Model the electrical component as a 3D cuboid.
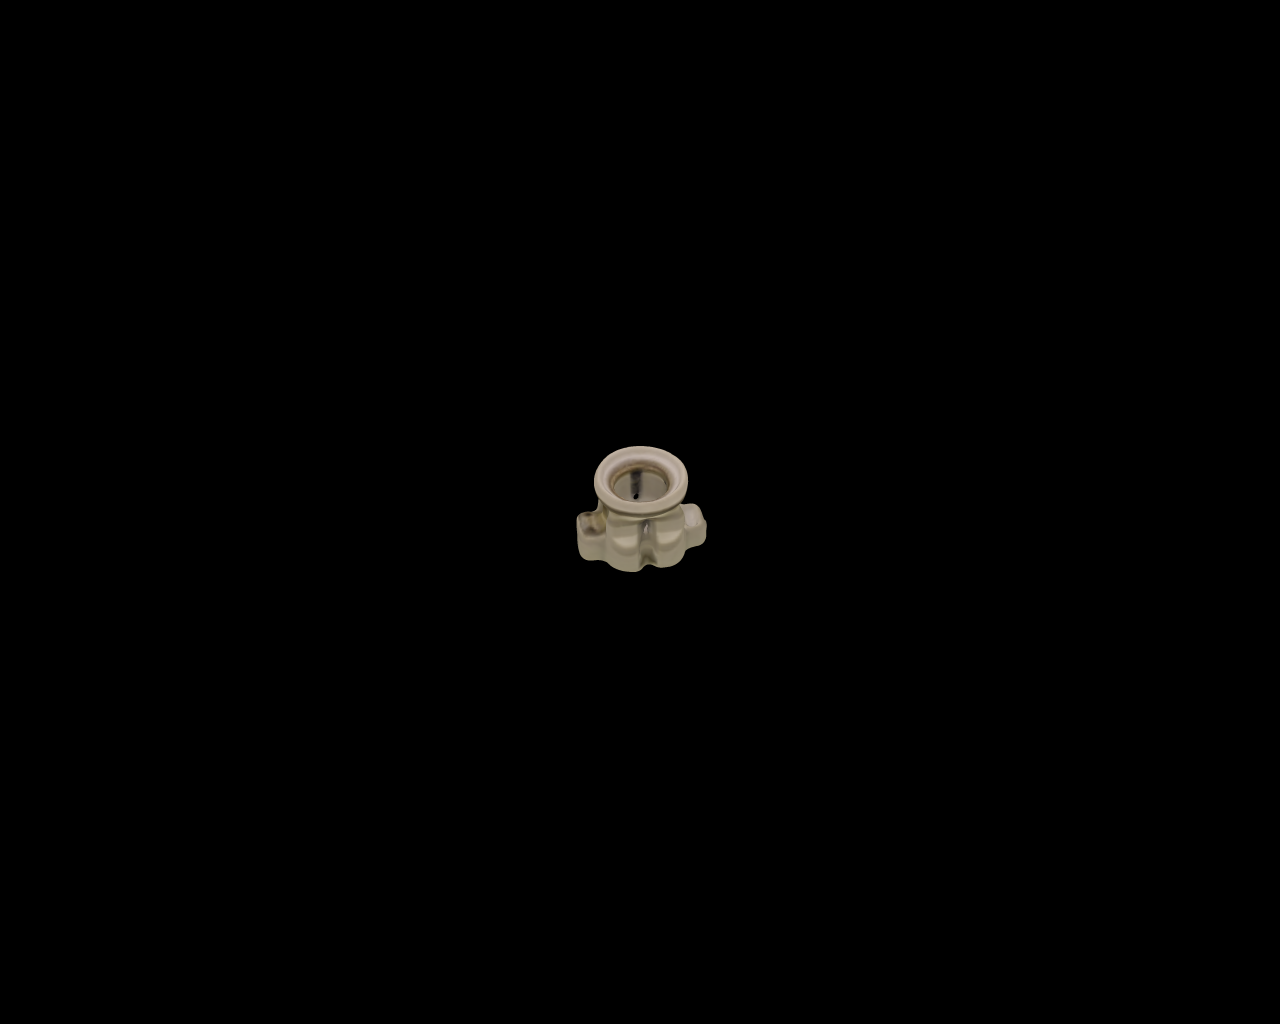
[{"bbox_3d":[0.001,-0.003,0.650,0.078,0.056,0.058,-6,43,-7],"label":"electrical component"}]
